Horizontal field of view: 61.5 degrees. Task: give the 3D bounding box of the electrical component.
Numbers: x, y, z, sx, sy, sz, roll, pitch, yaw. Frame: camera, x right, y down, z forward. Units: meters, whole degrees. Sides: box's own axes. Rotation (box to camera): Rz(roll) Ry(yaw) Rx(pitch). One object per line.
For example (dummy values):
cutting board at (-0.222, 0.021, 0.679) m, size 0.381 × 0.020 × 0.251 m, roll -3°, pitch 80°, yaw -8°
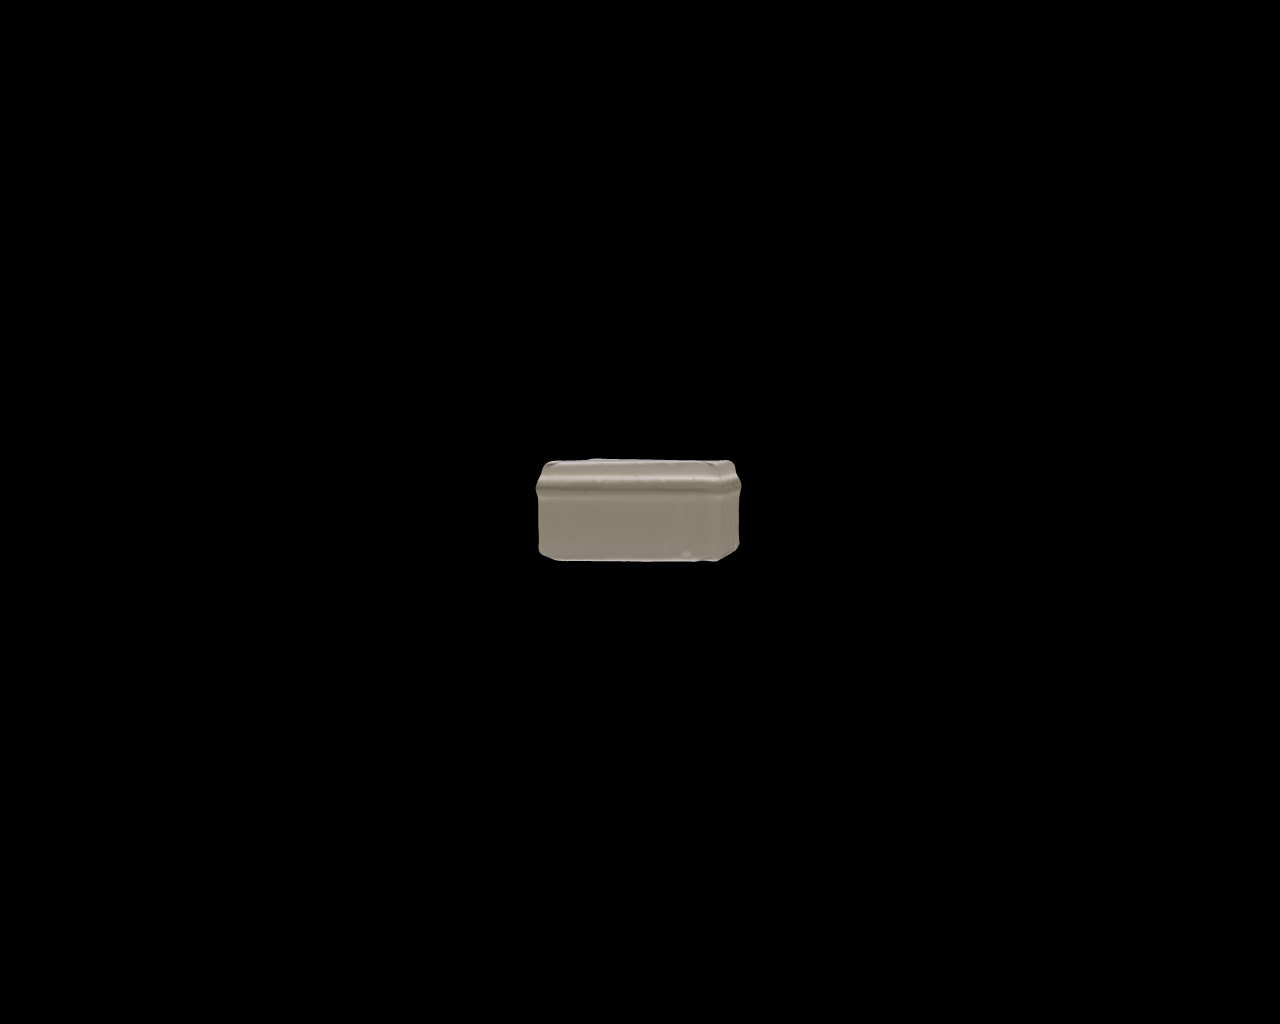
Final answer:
electrical component at (0.001, -0.003, 0.650) m, size 0.113 × 0.057 × 0.078 m, roll 1°, pitch 4°, yaw 15°
